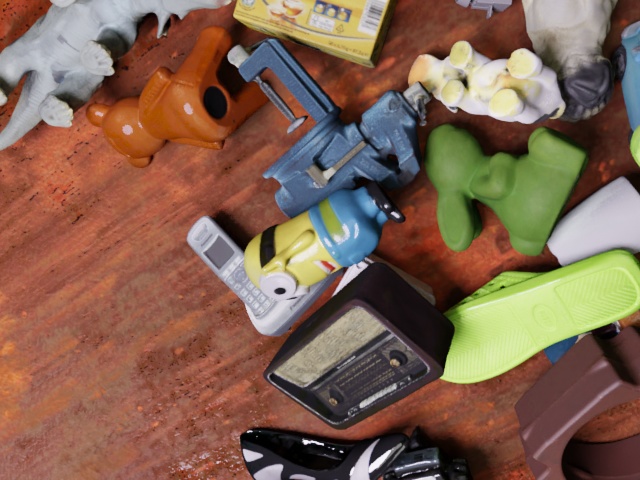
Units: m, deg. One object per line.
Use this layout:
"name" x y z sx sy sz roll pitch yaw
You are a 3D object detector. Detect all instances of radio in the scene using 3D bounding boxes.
"radio" 0.042 0.135 0.636 0.131 0.073 0.229 39 135 -5

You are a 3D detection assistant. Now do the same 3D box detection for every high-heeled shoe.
"high-heeled shoe" -0.004 0.265 0.699 0.145 0.086 0.248 49 120 10

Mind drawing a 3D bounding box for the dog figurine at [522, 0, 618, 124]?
"dog figurine" 0.288 -0.243 0.575 0.172 0.121 0.190 -36 123 -8

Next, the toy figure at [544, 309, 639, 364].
"toy figure" 0.343 0.108 0.631 0.154 0.064 0.058 -35 83 16

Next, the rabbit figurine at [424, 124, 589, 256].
"rabbit figurine" 0.195 -0.066 0.619 0.170 0.121 0.159 28 111 23

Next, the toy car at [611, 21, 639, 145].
"toy car" 0.376 -0.159 0.555 0.109 0.103 0.161 -6 97 13

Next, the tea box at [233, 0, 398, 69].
"tea box" -0.003 -0.274 0.622 0.170 0.068 0.098 22 103 7

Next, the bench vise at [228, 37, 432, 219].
"bench vise" -0.001 -0.139 0.610 0.240 0.129 0.223 48 125 -8

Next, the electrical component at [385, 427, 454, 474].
"electrical component" 0.146 0.318 0.716 0.119 0.048 0.075 46 106 2

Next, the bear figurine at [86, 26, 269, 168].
"bear figurine" -0.182 -0.163 0.669 0.196 0.132 0.120 -2 139 40

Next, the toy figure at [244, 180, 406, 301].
"toy figure" 0.001 0.000 0.592 0.180 0.089 0.082 -35 123 10

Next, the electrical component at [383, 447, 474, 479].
"electrical component" 0.140 0.328 0.664 0.115 0.058 0.134 -17 96 12

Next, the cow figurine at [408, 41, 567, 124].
"cow figurine" 0.180 -0.170 0.591 0.168 0.098 0.068 33 110 48

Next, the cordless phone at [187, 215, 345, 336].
"cordless phone" -0.070 0.015 0.684 0.184 0.089 0.146 44 105 5

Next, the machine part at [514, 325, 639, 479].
"machine part" 0.344 0.206 0.605 0.201 0.087 0.201 25 117 -14

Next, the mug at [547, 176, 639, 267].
"mug" 0.323 -0.001 0.611 0.107 0.081 0.109 -31 97 26

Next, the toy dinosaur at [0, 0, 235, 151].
"toy dinosaur" -0.286 -0.242 0.651 0.405 0.192 0.131 -22 119 29
